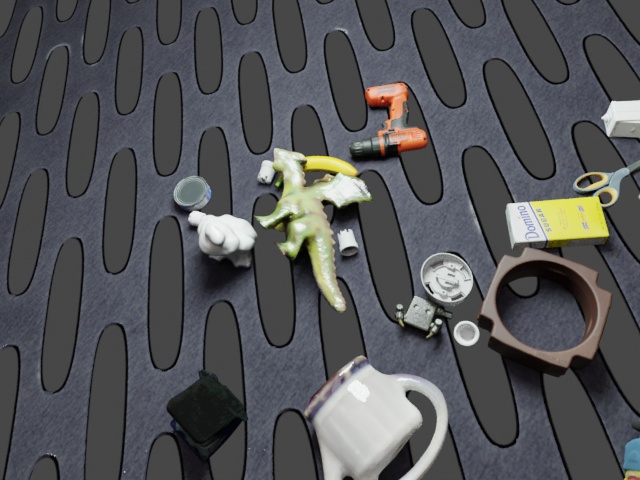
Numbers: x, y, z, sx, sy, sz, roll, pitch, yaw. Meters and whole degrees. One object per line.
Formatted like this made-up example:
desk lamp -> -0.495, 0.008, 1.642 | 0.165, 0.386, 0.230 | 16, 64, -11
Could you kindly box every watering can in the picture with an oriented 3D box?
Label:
watering can -> 0.057, 0.353, 0.884 | 0.350, 0.102, 0.227 | -42, 61, -12

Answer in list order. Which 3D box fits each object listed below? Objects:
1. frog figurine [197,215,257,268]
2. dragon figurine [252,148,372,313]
frog figurine -> -0.208, -0.013, 1.111 | 0.138, 0.156, 0.124 | 30, 71, 25
dragon figurine -> 0.003, -0.056, 1.107 | 0.244, 0.120, 0.416 | -39, 62, -8
